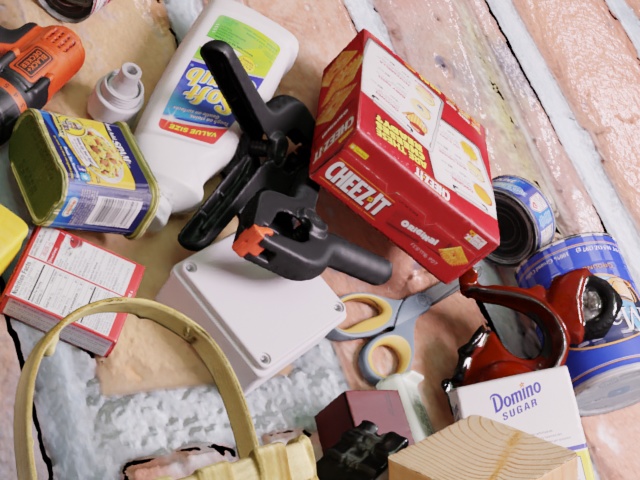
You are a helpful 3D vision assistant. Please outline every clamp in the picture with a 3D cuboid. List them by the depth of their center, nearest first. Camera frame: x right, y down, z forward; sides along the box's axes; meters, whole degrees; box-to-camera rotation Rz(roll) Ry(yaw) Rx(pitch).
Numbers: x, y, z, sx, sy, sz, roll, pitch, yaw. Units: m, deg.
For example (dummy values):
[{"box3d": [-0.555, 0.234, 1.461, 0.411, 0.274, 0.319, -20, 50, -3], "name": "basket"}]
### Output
[{"box3d": [-0.006, 0.001, 0.843, 0.120, 0.039, 0.171, 44, 28, 9], "name": "clamp"}, {"box3d": [-0.050, -0.087, 0.901, 0.036, 0.164, 0.209, 13, 16, 26], "name": "clamp"}]

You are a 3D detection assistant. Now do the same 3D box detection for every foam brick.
[{"box3d": [0.038, 0.161, 0.824, 0.052, 0.051, 0.078, 4, 56, -31], "name": "foam brick"}]

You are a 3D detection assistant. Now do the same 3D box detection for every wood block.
[{"box3d": [0.110, 0.236, 0.708, 0.090, 0.090, 0.206, -16, 110, -39], "name": "wood block"}]

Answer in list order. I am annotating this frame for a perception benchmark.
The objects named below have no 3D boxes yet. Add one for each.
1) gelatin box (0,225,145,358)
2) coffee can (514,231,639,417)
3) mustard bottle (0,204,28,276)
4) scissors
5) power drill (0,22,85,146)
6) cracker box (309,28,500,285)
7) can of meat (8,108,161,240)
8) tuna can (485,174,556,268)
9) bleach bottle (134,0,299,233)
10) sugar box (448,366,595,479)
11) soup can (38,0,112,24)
[{"box3d": [-0.184, 0.036, 0.792, 0.089, 0.030, 0.073, 25, 49, -13], "name": "gelatin box"}, {"box3d": [0.250, 0.078, 0.984, 0.102, 0.103, 0.140, 3, 56, -30], "name": "coffee can"}, {"box3d": [-0.308, -0.028, 0.741, 0.191, 0.058, 0.096, 36, 49, -5], "name": "mustard bottle"}, {"box3d": [0.090, 0.075, 0.946, 0.201, 0.016, 0.096, -6, 63, -35], "name": "scissors"}, {"box3d": [-0.302, -0.153, 0.841, 0.187, 0.057, 0.184, 38, 43, -6], "name": "power drill"}, {"box3d": [0.075, -0.080, 0.964, 0.164, 0.072, 0.213, 37, 29, -18], "name": "cracker box"}, {"box3d": [-0.183, -0.051, 0.817, 0.083, 0.058, 0.102, 7, 41, -44], "name": "can of meat"}, {"box3d": [0.180, -0.017, 1.022, 0.033, 0.086, 0.086, -33, 78, -40], "name": "tuna can"}, {"box3d": [-0.100, -0.103, 0.927, 0.102, 0.068, 0.250, 28, 49, -12], "name": "bleach bottle"}, {"box3d": [0.165, 0.193, 0.829, 0.093, 0.048, 0.176, -10, 78, -4], "name": "sugar box"}, {"box3d": [-0.204, -0.247, 0.964, 0.068, 0.069, 0.102, 39, 45, -2], "name": "soup can"}]
